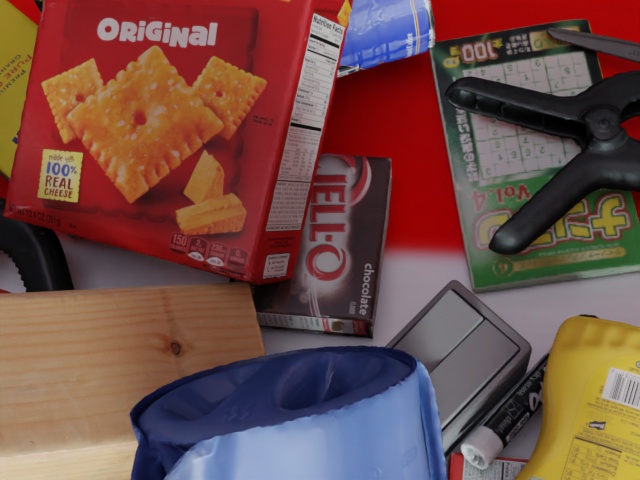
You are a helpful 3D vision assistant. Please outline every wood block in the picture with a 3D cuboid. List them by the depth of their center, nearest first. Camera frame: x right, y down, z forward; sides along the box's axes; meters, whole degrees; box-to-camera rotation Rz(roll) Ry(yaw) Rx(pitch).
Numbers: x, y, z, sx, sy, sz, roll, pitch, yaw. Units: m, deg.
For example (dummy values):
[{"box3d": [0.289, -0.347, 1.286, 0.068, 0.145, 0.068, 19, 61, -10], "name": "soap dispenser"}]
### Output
[{"box3d": [-0.138, 0.084, 0.568, 0.205, 0.090, 0.091, -2, 63, -28], "name": "wood block"}]

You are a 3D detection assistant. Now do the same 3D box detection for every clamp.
[{"box3d": [0.162, -0.069, 0.655, 0.171, 0.039, 0.120, -19, 72, -6], "name": "clamp"}, {"box3d": [-0.233, 0.007, 0.679, 0.165, 0.036, 0.210, -44, 78, 15], "name": "clamp"}]

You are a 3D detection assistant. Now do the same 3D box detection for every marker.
[{"box3d": [0.124, 0.083, 0.608, 0.020, 0.020, 0.121, 38, 61, 19], "name": "marker"}]

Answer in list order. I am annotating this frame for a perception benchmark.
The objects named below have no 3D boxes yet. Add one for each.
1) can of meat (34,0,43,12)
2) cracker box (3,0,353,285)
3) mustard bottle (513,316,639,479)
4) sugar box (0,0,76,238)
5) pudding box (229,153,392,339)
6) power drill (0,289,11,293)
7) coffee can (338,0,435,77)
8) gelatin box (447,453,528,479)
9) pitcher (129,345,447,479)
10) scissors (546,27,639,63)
[{"box3d": [-0.138, -0.155, 0.718, 0.102, 0.084, 0.057, 14, 70, 12], "name": "can of meat"}, {"box3d": [-0.078, -0.097, 0.603, 0.164, 0.072, 0.214, 15, 97, 19], "name": "cracker box"}, {"box3d": [0.142, 0.140, 0.544, 0.096, 0.058, 0.191, 18, 70, 14], "name": "mustard bottle"}, {"box3d": [-0.199, -0.091, 0.721, 0.176, 0.048, 0.093, 38, 78, 20], "name": "sugar box"}, {"box3d": [-0.004, 0.001, 0.662, 0.090, 0.039, 0.113, 4, 69, 9], "name": "pudding box"}, {"box3d": [-0.277, 0.018, 0.648, 0.188, 0.057, 0.184, 31, 107, 17], "name": "power drill"}, {"box3d": [-0.008, -0.152, 0.690, 0.140, 0.103, 0.103, -17, 67, 0], "name": "coffee can"}, {"box3d": [0.113, 0.160, 0.589, 0.089, 0.030, 0.073, 4, 67, 9], "name": "gelatin box"}, {"box3d": [0.006, 0.175, 0.509, 0.149, 0.145, 0.243, -11, 97, -3], "name": "pitcher"}, {"box3d": [0.246, -0.092, 0.676, 0.202, 0.016, 0.096, 2, 71, 5], "name": "scissors"}]
